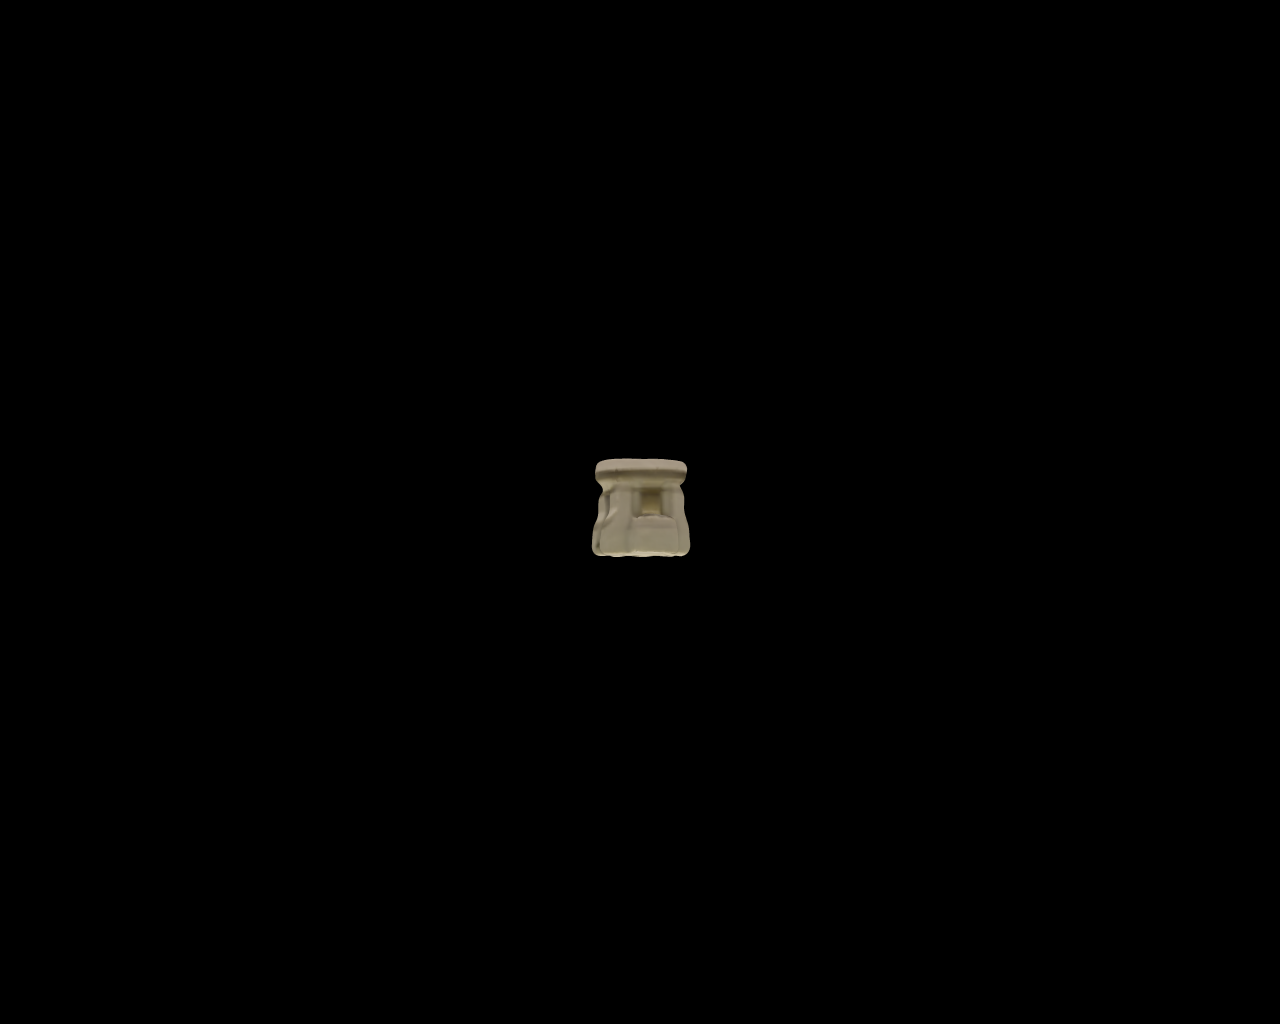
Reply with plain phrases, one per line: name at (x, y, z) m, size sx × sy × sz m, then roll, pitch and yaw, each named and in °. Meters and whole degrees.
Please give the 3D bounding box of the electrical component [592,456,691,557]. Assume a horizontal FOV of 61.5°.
electrical component at (0.001, -0.003, 0.650) m, size 0.058 × 0.057 × 0.078 m, roll 1°, pitch -5°, yaw -15°
